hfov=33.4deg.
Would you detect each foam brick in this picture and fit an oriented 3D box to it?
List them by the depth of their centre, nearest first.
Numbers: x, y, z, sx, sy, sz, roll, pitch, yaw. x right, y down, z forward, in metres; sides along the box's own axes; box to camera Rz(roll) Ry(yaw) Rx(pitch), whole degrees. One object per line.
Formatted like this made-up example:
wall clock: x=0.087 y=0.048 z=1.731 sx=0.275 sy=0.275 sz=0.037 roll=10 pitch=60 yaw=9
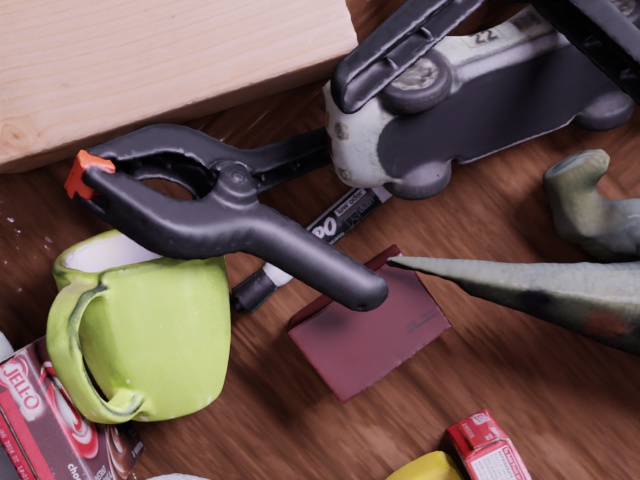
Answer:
foam brick: x=0.028 y=0.047 z=0.606 sx=0.078 sy=0.051 sz=0.053 roll=-35 pitch=94 yaw=2

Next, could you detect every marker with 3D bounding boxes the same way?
marker: x=-0.004 y=0.001 z=0.619 sx=0.121 sy=0.020 sz=0.020 roll=-40 pitch=92 yaw=3

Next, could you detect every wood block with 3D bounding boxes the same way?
wood block: x=-0.089 y=-0.109 z=0.579 sx=0.206 sy=0.090 sz=0.091 roll=-17 pitch=93 yaw=2

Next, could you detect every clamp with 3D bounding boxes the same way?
clamp: x=0.087 y=-0.137 z=0.544 sx=0.164 sy=0.036 sz=0.210 roll=-2 pitch=55 yaw=3
clamp: x=-0.042 y=-0.014 z=0.553 sx=0.171 sy=0.039 sz=0.120 roll=-2 pitch=49 yaw=-28

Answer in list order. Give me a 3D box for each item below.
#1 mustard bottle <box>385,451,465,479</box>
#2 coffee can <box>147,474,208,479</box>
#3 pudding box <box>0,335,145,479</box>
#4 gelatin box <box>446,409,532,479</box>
mustard bottle: x=0.011 y=0.206 z=0.612 sx=0.191 sy=0.058 sz=0.096 roll=-28 pitch=98 yaw=3
coffee can: x=-0.096 y=0.203 z=0.563 sx=0.103 sy=0.102 sz=0.140 roll=40 pitch=125 yaw=-2
pudding box: x=-0.139 y=0.096 z=0.580 sx=0.039 sy=0.113 sz=0.090 roll=-26 pitch=94 yaw=0
gelatin box: x=0.107 y=0.145 z=0.600 sx=0.030 sy=0.073 sz=0.089 roll=-26 pitch=92 yaw=1
